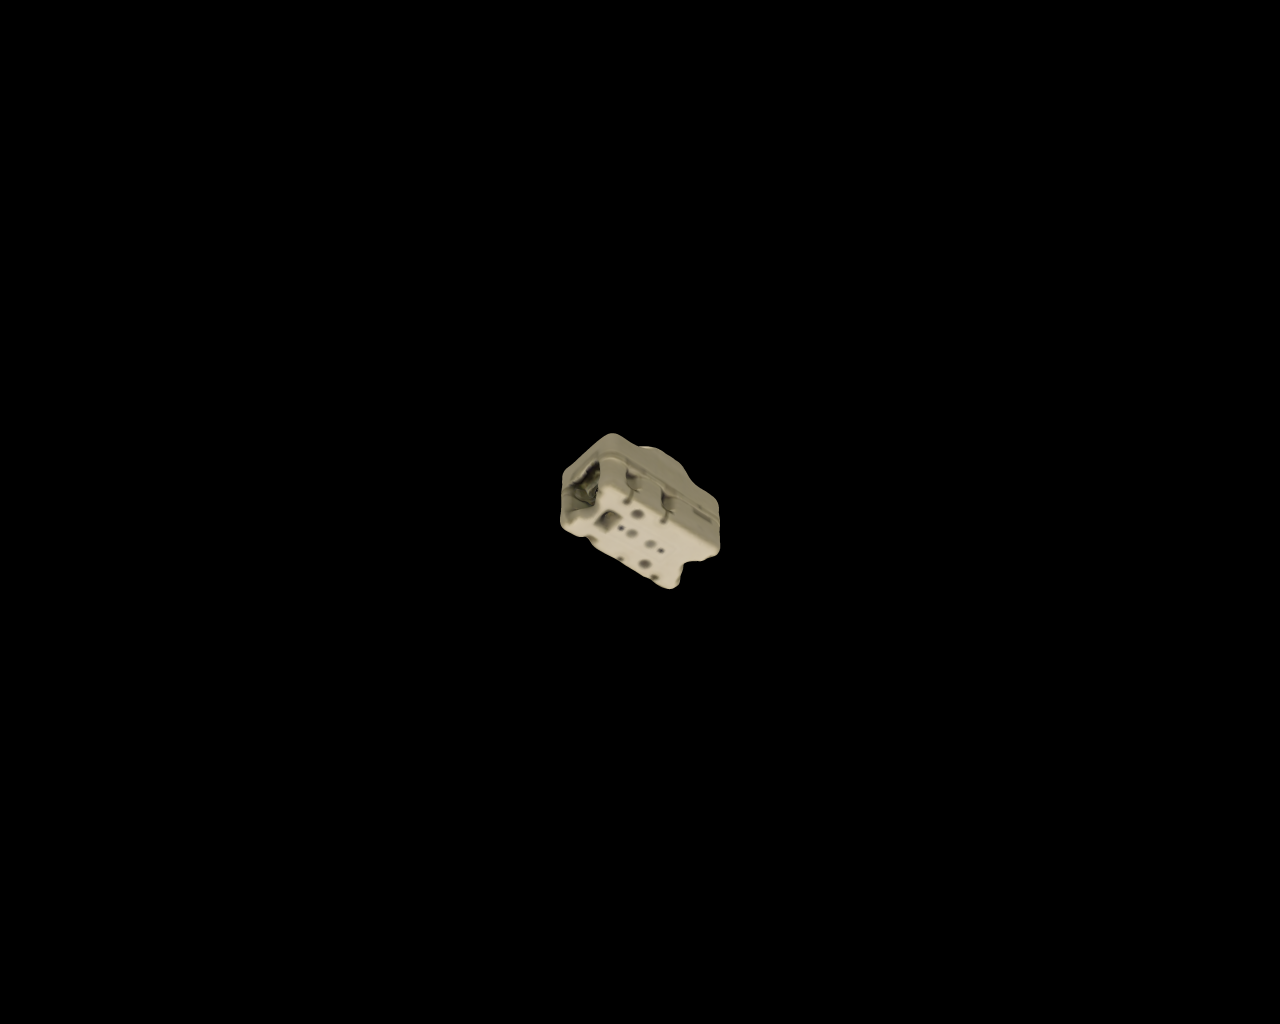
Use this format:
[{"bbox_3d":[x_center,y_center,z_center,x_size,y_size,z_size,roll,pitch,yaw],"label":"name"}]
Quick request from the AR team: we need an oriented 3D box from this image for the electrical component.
[{"bbox_3d":[0.001,-0.003,0.650,0.089,0.056,0.050,32,-54,-27],"label":"electrical component"}]
